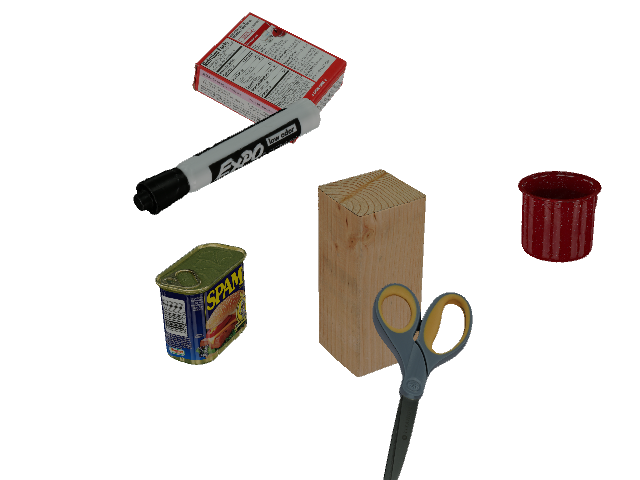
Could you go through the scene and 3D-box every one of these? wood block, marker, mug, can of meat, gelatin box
[{"bbox_3d":[0.056,0.037,1.213,0.090,0.206,0.090,-16,32,-27],"label":"wood block"},{"bbox_3d":[-0.050,-0.046,0.580,0.120,0.020,0.020,-31,17,-31],"label":"marker"},{"bbox_3d":[0.284,-0.030,1.245,0.117,0.081,0.093,-25,32,-39],"label":"mug"},{"bbox_3d":[-0.113,0.062,1.048,0.058,0.084,0.102,10,27,24],"label":"can of meat"},{"bbox_3d":[-0.037,-0.120,0.781,0.089,0.073,0.030,29,-36,11],"label":"gelatin box"}]

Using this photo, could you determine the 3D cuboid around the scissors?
[{"bbox_3d":[0.062,0.108,0.885,0.096,0.201,0.016,29,-37,11],"label":"scissors"}]
